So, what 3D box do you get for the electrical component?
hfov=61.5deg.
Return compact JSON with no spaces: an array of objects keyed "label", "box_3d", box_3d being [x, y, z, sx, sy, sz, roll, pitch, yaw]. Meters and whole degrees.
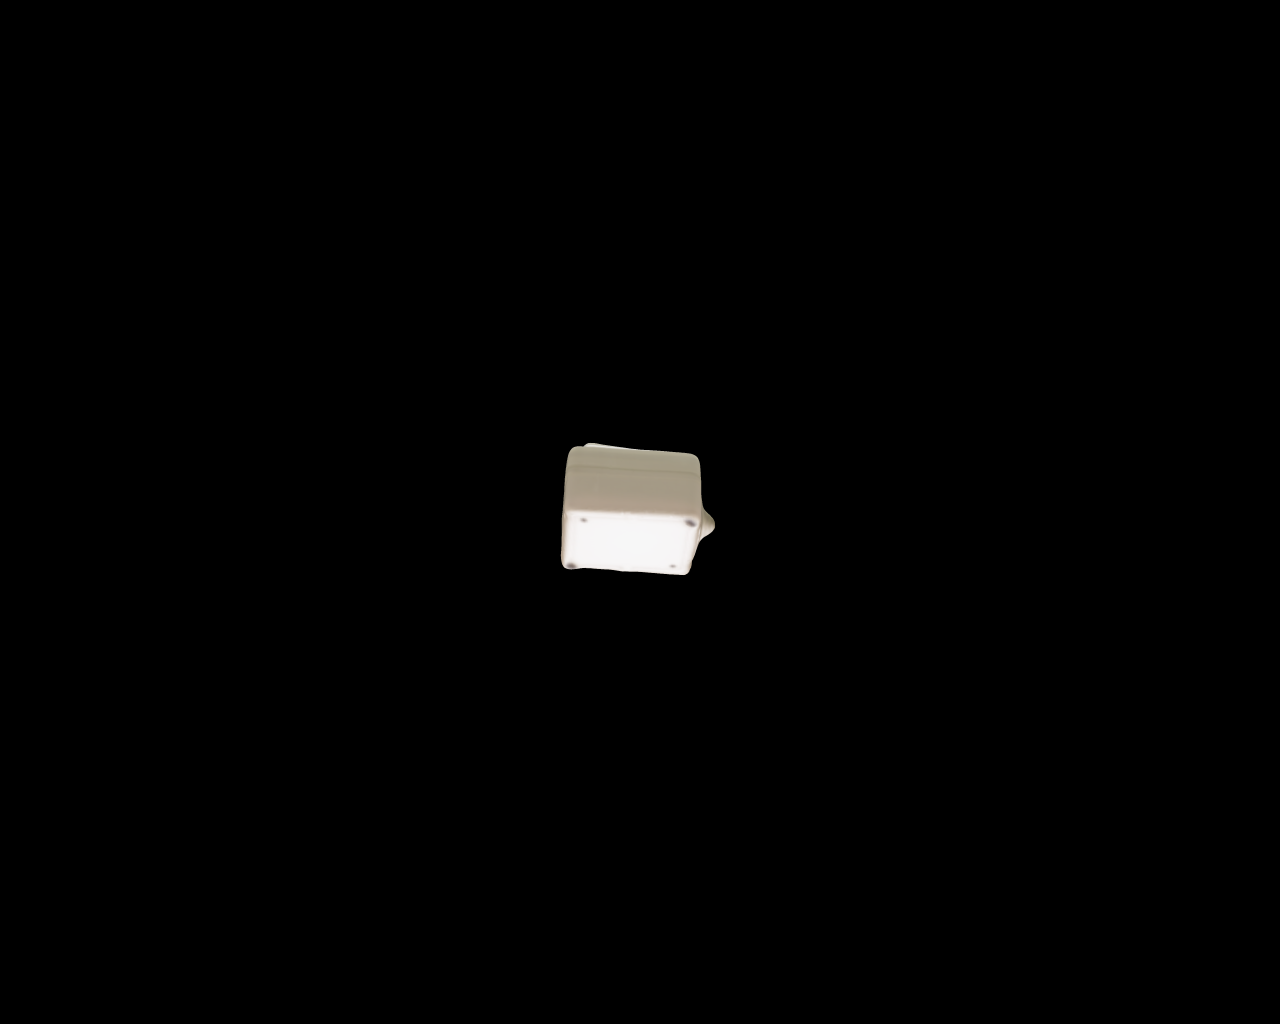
[{"label":"electrical component","box_3d":[0.001,-0.003,0.650,0.096,0.061,0.061,4,-39,-4]}]
